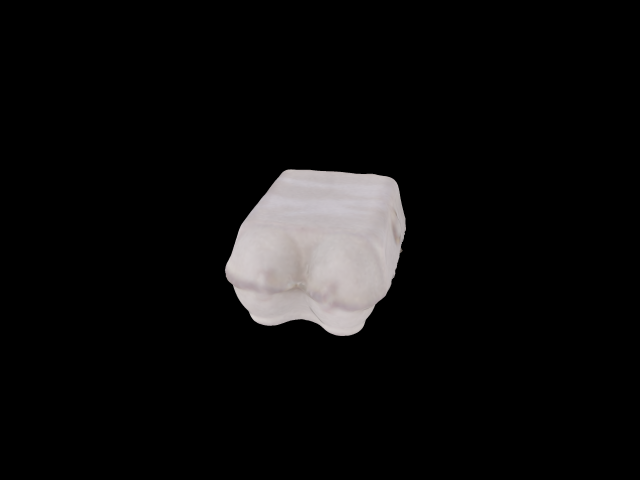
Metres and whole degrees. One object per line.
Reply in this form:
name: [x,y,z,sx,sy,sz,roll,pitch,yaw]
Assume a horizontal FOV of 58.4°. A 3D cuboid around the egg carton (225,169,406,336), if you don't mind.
egg carton: [0.004,0.001,0.400,0.107,0.069,0.150,5,28,10]
